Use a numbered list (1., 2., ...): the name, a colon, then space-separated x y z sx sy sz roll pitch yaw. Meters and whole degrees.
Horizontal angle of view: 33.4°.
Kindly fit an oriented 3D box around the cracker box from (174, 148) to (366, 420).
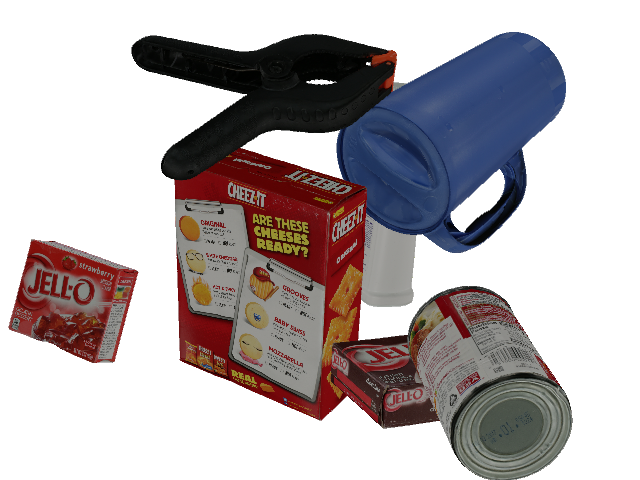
1. cracker box: -0.046 0.035 0.961 0.164 0.214 0.072 19 32 27

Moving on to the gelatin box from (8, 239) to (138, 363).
1. gelatin box: -0.189 0.045 0.811 0.089 0.073 0.030 17 4 25

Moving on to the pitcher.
1. pitcher: 0.145 -0.107 1.059 0.145 0.149 0.242 26 45 33

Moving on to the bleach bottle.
1. bleach bottle: 0.081 -0.056 1.243 0.068 0.251 0.103 -2 22 -22

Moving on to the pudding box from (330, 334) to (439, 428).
1. pudding box: 0.076 0.103 0.815 0.113 0.039 0.090 -2 17 -25

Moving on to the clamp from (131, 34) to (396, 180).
1. clamp: -0.033 -0.089 0.675 0.171 0.120 0.039 -5 -33 -5

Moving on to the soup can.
1. soup can: 0.093 0.078 0.601 0.068 0.068 0.102 0 24 -9
